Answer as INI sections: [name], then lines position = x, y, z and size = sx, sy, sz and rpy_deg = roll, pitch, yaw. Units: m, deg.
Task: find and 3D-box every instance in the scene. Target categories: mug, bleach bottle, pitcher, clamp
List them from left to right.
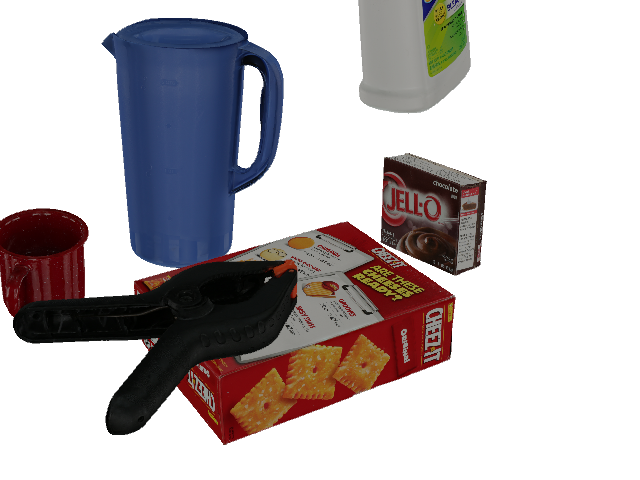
[mug]
position = -0.279, 0.032, 1.055
size = 0.093, 0.081, 0.117
rpy_deg = 9, 32, 5
[clamp]
position = -0.078, 0.054, 0.615
size = 0.171, 0.039, 0.120
rpy_deg = -16, 41, -26
[pitcher]
position = -0.132, -0.098, 1.089
size = 0.144, 0.243, 0.149
rpy_deg = -11, 27, -29
[bleach bottle]
position = 0.062, -0.228, 0.790
size = 0.068, 0.251, 0.102
rpy_deg = 14, 39, 32

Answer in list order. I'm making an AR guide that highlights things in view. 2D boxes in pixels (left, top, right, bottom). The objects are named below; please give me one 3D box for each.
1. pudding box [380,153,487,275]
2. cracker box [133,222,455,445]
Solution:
[pudding box]
position = 0.106, -0.027, 1.026
size = 0.039, 0.090, 0.114
rpy_deg = -16, 26, -36
[cracker box]
position = -0.023, 0.068, 0.879
size = 0.213, 0.072, 0.164
rpy_deg = -16, 31, -27
